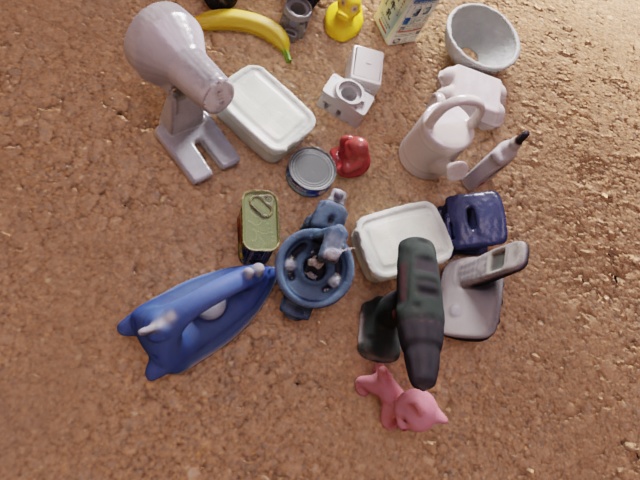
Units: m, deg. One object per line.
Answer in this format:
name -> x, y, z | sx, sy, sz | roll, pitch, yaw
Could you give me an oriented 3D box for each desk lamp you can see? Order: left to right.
desk lamp -> -0.204, -0.228, 0.894 | 0.118, 0.203, 0.213 | -34, -8, -24

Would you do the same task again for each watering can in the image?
watering can -> 0.224, -0.186, 1.012 | 0.101, 0.173, 0.194 | -22, -13, -22

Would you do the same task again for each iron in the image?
iron -> -0.155, 0.087, 0.825 | 0.259, 0.118, 0.141 | -32, -9, -24

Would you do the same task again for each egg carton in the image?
egg carton -> 0.299, -0.282, 1.140 | 0.150, 0.107, 0.069 | 16, -24, -10

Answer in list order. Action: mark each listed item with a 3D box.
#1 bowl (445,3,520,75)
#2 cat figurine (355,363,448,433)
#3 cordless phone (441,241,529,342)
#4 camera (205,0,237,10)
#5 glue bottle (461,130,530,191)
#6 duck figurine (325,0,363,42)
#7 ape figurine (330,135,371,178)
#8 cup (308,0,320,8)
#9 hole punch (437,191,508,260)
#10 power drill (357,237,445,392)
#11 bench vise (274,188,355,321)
bowl -> 0.325, -0.403, 1.191 | 0.168, 0.167, 0.074 | 0, -21, -16
cat figurine -> 0.125, 0.240, 0.859 | 0.067, 0.128, 0.117 | -37, -7, -25
cordless phone -> 0.267, 0.082, 0.924 | 0.094, 0.147, 0.185 | 16, -24, -9
camera -> -0.209, -0.506, 1.063 | 0.143, 0.137, 0.100 | -8, -18, -19
glue bottle -> 0.326, -0.150, 1.038 | 0.078, 0.037, 0.173 | -34, -9, -24
duck figurine -> 0.056, -0.456, 1.128 | 0.077, 0.105, 0.086 | 27, -25, -4
ape figurine -> 0.059, -0.152, 1.007 | 0.076, 0.078, 0.092 | 27, -25, -4
cup -> -0.032, -0.488, 1.110 | 0.118, 0.091, 0.095 | -43, -5, -25
hole punch -> 0.269, -0.028, 1.020 | 0.101, 0.108, 0.091 | 1, -21, -15
power drill -> 0.124, 0.120, 0.855 | 0.076, 0.229, 0.208 | 11, -23, -11
bench vise -> -0.004, 0.002, 0.858 | 0.122, 0.207, 0.219 | 5, -22, -14
